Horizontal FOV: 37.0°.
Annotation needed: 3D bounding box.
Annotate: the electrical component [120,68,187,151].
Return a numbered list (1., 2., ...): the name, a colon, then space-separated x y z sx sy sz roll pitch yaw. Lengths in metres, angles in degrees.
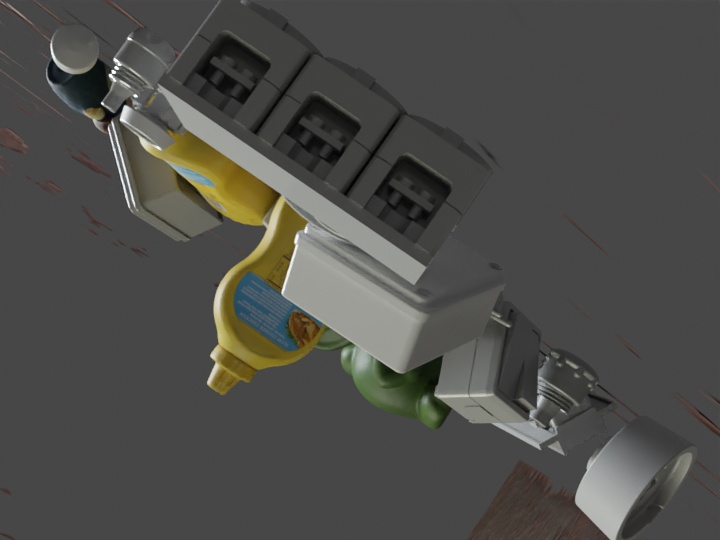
1. electrical component: -0.158 -0.129 0.859 0.066 0.055 0.048 31 173 30

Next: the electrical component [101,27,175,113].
1. electrical component: -0.159 -0.138 0.755 0.035 0.061 0.035 34 175 4

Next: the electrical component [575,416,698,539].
1. electrical component: 0.231 0.175 0.922 0.060 0.108 0.108 39 177 31

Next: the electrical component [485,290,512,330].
1. electrical component: 0.080 0.021 0.803 0.079 0.043 0.077 30 173 39

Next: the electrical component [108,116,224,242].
1. electrical component: -0.195 -0.098 1.087 0.109 0.056 0.108 41 -152 -66

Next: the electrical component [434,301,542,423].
1. electrical component: 0.107 0.067 0.853 0.061 0.096 0.062 -6 149 36

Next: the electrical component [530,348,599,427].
1. electrical component: 0.162 0.099 0.881 0.048 0.062 0.048 35 175 3

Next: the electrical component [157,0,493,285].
1. electrical component: -0.015 -0.064 0.532 0.150 0.061 0.089 34 175 3

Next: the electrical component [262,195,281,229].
1. electrical component: -0.051 -0.045 0.988 0.066 0.047 0.076 34 175 8

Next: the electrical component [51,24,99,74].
1. electrical component: -0.251 -0.193 0.948 0.040 0.040 0.078 36 175 -15

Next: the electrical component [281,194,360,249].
1. electrical component: 0.002 -0.053 0.645 0.099 0.064 0.099 24 163 8

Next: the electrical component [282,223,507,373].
1. electrical component: 0.024 0.009 0.720 0.109 0.056 0.109 32 -152 27

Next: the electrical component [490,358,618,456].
1. electrical component: 0.167 0.118 0.977 0.063 0.079 0.121 65 169 -9
